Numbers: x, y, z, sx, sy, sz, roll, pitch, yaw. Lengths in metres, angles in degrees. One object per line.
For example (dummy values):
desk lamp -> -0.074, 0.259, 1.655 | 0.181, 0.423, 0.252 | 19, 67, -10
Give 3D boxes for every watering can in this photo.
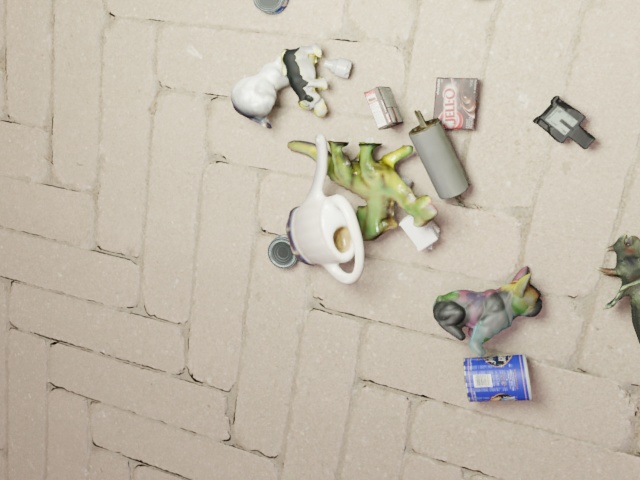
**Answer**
watering can -> 0.004, -0.061, 1.210 | 0.105, 0.347, 0.223 | -18, 3, -37

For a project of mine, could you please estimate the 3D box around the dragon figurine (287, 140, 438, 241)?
dragon figurine -> 0.091, -0.112, 1.199 | 0.411, 0.240, 0.123 | 9, 17, 37

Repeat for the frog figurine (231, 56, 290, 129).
frog figurine -> -0.137, -0.364, 1.219 | 0.122, 0.157, 0.140 | 18, 23, -20
